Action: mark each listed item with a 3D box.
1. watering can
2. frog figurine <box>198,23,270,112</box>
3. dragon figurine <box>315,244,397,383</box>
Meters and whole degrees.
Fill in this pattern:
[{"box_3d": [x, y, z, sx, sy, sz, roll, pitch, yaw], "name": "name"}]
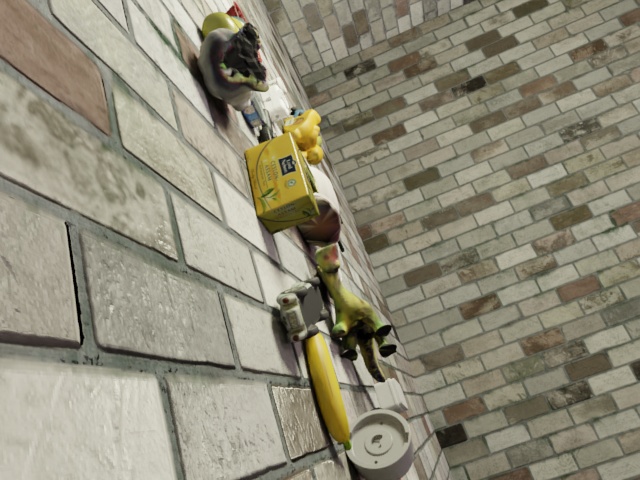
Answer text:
[{"box_3d": [0.004, -0.065, 1.296, 0.230, 0.104, 0.340, -100, 167, -51], "name": "watering can"}, {"box_3d": [-0.165, -0.295, 0.915, 0.136, 0.124, 0.159, 58, -26, -15], "name": "frog figurine"}, {"box_3d": [0.065, 0.155, 1.171, 0.401, 0.122, 0.248, 73, -7, -50], "name": "dragon figurine"}]
